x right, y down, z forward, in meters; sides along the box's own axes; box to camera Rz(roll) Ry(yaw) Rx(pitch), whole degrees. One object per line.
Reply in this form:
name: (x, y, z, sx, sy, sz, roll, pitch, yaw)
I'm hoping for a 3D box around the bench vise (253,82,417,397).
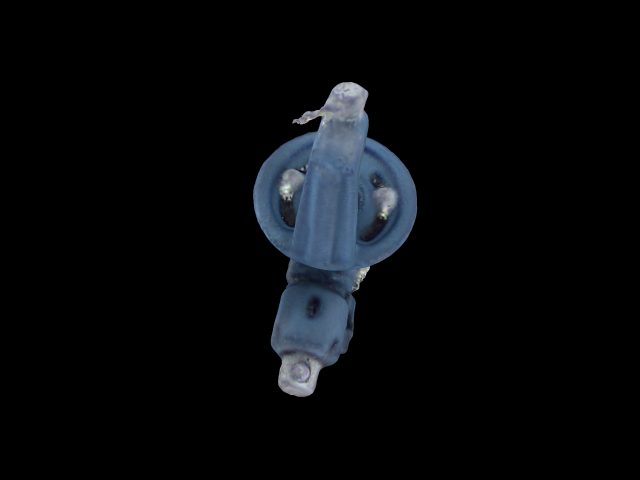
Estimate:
bench vise: (0.016, 0.000, 0.400, 0.121, 0.220, 0.207, -6, 78, -1)
